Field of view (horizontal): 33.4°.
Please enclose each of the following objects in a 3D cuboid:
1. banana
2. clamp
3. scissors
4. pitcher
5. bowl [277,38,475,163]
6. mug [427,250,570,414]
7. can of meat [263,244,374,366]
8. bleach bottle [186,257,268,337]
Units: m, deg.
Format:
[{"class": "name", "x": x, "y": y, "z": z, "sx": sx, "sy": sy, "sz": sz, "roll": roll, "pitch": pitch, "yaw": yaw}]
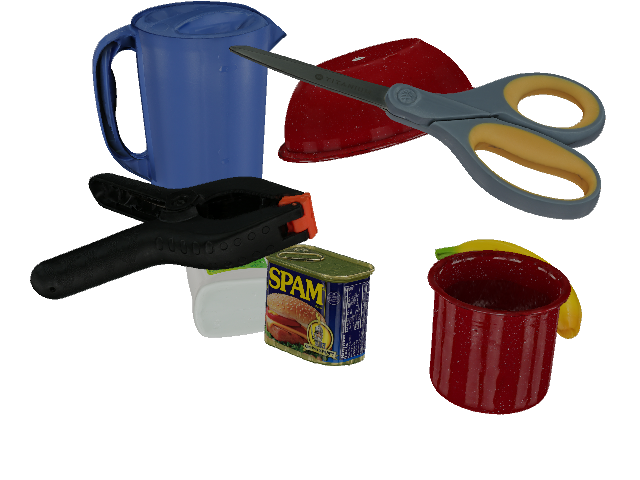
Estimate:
[{"class": "banana", "x": 0.200, "y": 0.040, "z": 1.057, "sx": 0.069, "sy": 0.037, "sz": 0.198, "roll": -34, "pitch": 36, "yaw": -19}, {"class": "clamp", "x": -0.091, "y": -0.004, "z": 0.653, "sx": 0.172, "sy": 0.039, "sz": 0.120, "roll": -1, "pitch": 41, "yaw": 22}, {"class": "scissors", "x": 0.060, "y": -0.078, "z": 0.553, "sx": 0.202, "sy": 0.096, "sz": 0.016, "roll": 32, "pitch": -33, "yaw": 17}, {"class": "pitcher", "x": -0.126, "y": -0.109, "z": 1.065, "sx": 0.149, "sy": 0.243, "sz": 0.144, "roll": 14, "pitch": 29, "yaw": 23}, {"class": "bowl", "x": 0.038, "y": -0.111, "z": 0.795, "sx": 0.162, "sy": 0.055, "sz": 0.162, "roll": -16, "pitch": 16, "yaw": 5}, {"class": "mug", "x": 0.115, "y": 0.057, "z": 0.725, "sx": 0.093, "sy": 0.081, "sz": 0.117, "roll": -1, "pitch": 25, "yaw": -6}, {"class": "can of meat", "x": -0.004, "y": 0.056, "z": 0.933, "sx": 0.057, "sy": 0.084, "sz": 0.102, "roll": -11, "pitch": 20, "yaw": -43}, {"class": "bleach bottle", "x": -0.113, "y": 0.016, "z": 1.193, "sx": 0.102, "sy": 0.068, "sz": 0.251, "roll": -6, "pitch": 27, "yaw": -15}]
